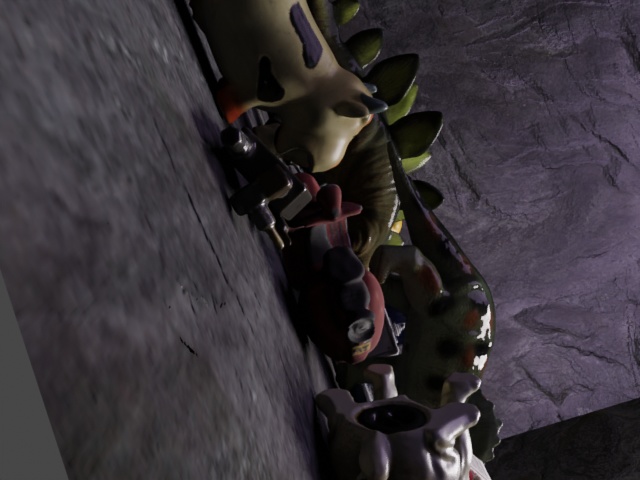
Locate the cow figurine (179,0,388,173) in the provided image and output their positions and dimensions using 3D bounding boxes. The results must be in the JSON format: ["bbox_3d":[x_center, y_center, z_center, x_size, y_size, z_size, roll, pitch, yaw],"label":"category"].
[{"bbox_3d":[-0.026,-0.144,0.430,0.085,0.127,0.194,-97,166,-62],"label":"cow figurine"}]

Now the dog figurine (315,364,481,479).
[{"bbox_3d":[0.065,0.211,0.417,0.172,0.121,0.190,-6,96,-54],"label":"dog figurine"}]

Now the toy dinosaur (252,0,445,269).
[{"bbox_3d":[0.028,-0.115,0.591,0.105,0.199,0.470,-110,-178,-62],"label":"toy dinosaur"}]

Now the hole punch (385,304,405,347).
[{"bbox_3d":[0.077,0.123,0.795,0.116,0.142,0.092,149,-75,-79],"label":"hole punch"}]

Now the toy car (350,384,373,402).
[{"bbox_3d":[0.096,0.216,0.807,0.161,0.103,0.109,70,2,-74],"label":"toy car"}]

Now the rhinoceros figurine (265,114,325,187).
[{"bbox_3d":[0.007,-0.109,0.738,0.190,0.073,0.112,43,8,-10],"label":"rhinoceros figurine"}]

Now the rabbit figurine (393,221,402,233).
[{"bbox_3d":[0.087,0.010,1.055,0.122,0.173,0.162,51,-8,6],"label":"rabbit figurine"}]

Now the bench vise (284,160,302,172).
[{"bbox_3d":[0.014,-0.135,1.057,0.129,0.223,0.240,56,-34,13],"label":"bench vise"}]

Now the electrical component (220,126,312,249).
[{"bbox_3d":[-0.039,-0.034,0.374,0.078,0.045,0.102,44,1,-1],"label":"electrical component"}]

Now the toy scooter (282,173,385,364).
[{"bbox_3d":[0.011,0.018,0.465,0.135,0.075,0.184,130,-58,-74],"label":"toy scooter"}]

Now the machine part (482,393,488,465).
[{"bbox_3d":[0.171,0.311,0.822,0.201,0.087,0.201,154,-49,-84],"label":"machine part"}]

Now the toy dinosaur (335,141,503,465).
[{"bbox_3d":[0.126,0.107,0.591,0.131,0.192,0.404,-128,-135,-66],"label":"toy dinosaur"}]
